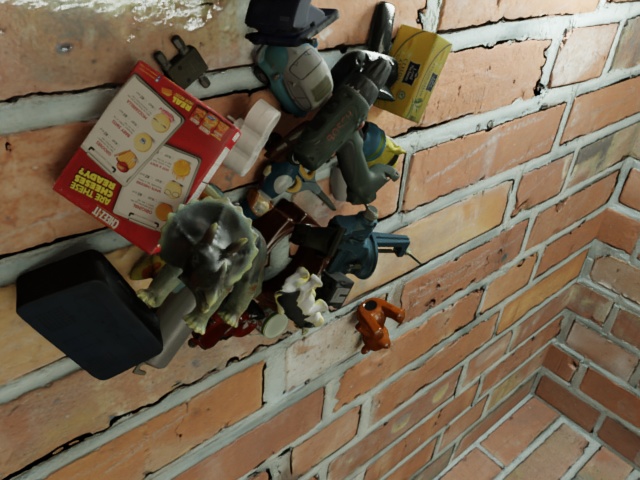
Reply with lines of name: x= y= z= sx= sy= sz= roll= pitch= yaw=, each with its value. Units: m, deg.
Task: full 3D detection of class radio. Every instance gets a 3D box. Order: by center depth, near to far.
radio: x=-0.353 y=0.123 z=0.851 sx=0.131 sy=0.073 sz=0.229 roll=-24 pitch=138 yaw=-3

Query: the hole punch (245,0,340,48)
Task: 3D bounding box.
hole punch: x=-0.048 y=-0.353 z=0.809 sx=0.116 sy=0.142 sz=0.092 roll=-49 pitch=141 yaw=-25

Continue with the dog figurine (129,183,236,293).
dog figurine: x=-0.243 y=-0.007 z=0.879 sx=0.219 sy=0.109 sz=0.191 roll=-50 pitch=143 yaw=-2

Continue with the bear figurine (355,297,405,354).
bear figurine: x=0.164 y=0.255 z=1.489 sx=0.120 sy=0.132 sz=0.195 roll=-32 pitch=131 yaw=-21

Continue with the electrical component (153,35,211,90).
electrical component: x=-0.203 y=-0.254 z=0.802 sx=0.063 sy=0.021 sz=0.093 roll=-47 pitch=143 yaw=-9

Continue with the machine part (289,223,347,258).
machine part: x=-0.002 y=-0.003 z=1.052 sx=0.138 sy=0.039 sz=0.084 roll=15 pitch=111 yaw=-52

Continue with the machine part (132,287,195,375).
machine part: x=-0.267 y=0.147 z=0.990 sx=0.243 sy=0.079 sz=0.079 roll=-53 pitch=142 yaw=-1

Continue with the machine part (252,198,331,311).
machine part: x=-0.078 y=0.034 z=1.099 sx=0.201 sy=0.087 sz=0.200 roll=-50 pitch=143 yaw=-3

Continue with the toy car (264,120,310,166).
toy car: x=-0.014 y=-0.200 z=0.990 sx=0.202 sy=0.089 sz=0.053 roll=-31 pitch=136 yaw=-25

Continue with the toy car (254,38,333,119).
toy car: x=-0.031 y=-0.271 z=0.907 sx=0.109 sy=0.103 sz=0.161 roll=-45 pitch=139 yaw=-11

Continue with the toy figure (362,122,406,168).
toy figure: x=0.106 y=-0.194 z=1.128 sx=0.089 sy=0.082 sz=0.180 roll=-44 pitch=153 yaw=17

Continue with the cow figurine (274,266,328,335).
cow figurine: x=-0.039 y=0.139 z=1.092 sx=0.098 sy=0.068 sz=0.167 roll=-37 pitch=139 yaw=-23

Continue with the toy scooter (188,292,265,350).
toy scooter: x=-0.192 y=0.167 z=1.071 sx=0.135 sy=0.075 sz=0.183 roll=-43 pitch=161 yaw=1

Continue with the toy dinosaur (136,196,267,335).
toy dinosaur: x=-0.140 y=0.033 z=0.829 sx=0.192 sy=0.131 sz=0.405 roll=-54 pitch=172 yaw=9

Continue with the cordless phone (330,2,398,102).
cordless phone: x=0.091 y=-0.357 z=1.007 sx=0.146 sy=0.089 sz=0.184 roll=-6 pitch=110 yaw=-44

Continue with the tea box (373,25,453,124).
tea box: x=0.183 y=-0.335 z=1.090 sx=0.068 sy=0.098 sz=0.169 roll=5 pitch=112 yaw=-49

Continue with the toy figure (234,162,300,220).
toy figure: x=-0.101 y=-0.092 z=1.005 sx=0.064 sy=0.058 sz=0.154 roll=39 pitch=89 yaw=-20

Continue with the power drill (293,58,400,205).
power drill: x=0.073 y=-0.176 z=0.957 sx=0.232 sy=0.086 sz=0.207 roll=-44 pitch=138 yaw=-12

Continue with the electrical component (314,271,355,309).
electrical component: x=0.037 y=0.111 z=1.188 sx=0.119 sy=0.048 sz=0.074 roll=17 pitch=106 yaw=-56

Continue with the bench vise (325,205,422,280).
bench vise: x=0.120 y=0.005 z=1.242 sx=0.240 sy=0.129 sz=0.223 roll=3 pitch=124 yaw=-28
